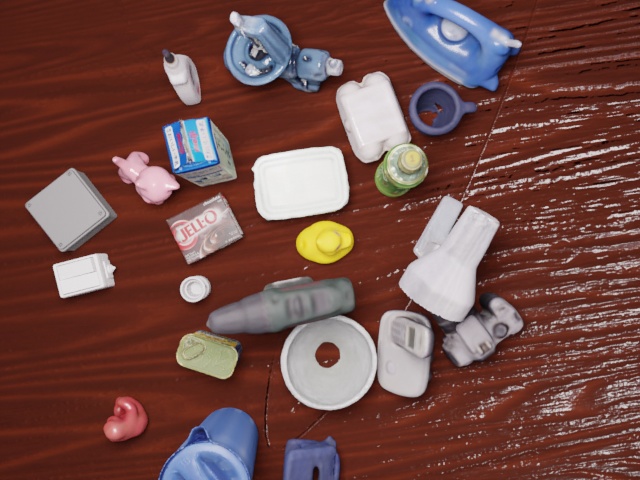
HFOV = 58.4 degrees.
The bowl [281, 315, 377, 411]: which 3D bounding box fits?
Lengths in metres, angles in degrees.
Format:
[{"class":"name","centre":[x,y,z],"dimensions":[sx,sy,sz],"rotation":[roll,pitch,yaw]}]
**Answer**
[{"class":"bowl","centre":[0.016,0.210,1.015],"dimensions":[0.167,0.074,0.167],"rotation":[0,89,0]}]

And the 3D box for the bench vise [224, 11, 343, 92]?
[{"class":"bench vise","centre":[-0.067,-0.326,0.952],"dimensions":[0.207,0.219,0.121],"rotation":[-6,89,0]}]

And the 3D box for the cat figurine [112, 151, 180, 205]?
[{"class":"cat figurine","centre":[-0.303,-0.107,0.997],"dimensions":[0.128,0.117,0.067],"rotation":[34,89,0]}]

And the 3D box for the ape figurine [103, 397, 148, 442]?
[{"class":"ape figurine","centre":[-0.347,0.321,1.001],"dimensions":[0.076,0.092,0.078],"rotation":[36,89,1]}]

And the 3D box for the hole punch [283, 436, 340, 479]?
[{"class":"hole punch","centre":[-0.016,0.408,1.003],"dimensions":[0.101,0.091,0.109],"rotation":[3,89,0]}]

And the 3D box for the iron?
[{"class":"iron","centre":[0.228,-0.373,0.994],"dimensions":[0.258,0.141,0.119],"rotation":[30,89,0]}]

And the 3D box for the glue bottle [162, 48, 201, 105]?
[{"class":"glue bottle","centre":[-0.239,-0.287,0.973],"dimensions":[0.037,0.173,0.078],"rotation":[-13,89,0]}]

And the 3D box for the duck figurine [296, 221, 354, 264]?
[{"class":"duck figurine","centre":[0.009,0.004,1.013],"dimensions":[0.104,0.086,0.077],"rotation":[-6,89,0]}]

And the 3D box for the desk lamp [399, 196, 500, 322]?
[{"class":"desk lamp","centre":[0.217,0.023,0.951],"dimensions":[0.118,0.213,0.203],"rotation":[28,89,1]}]

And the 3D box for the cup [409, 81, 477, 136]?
[{"class":"cup","centre":[0.210,-0.225,1.014],"dimensions":[0.117,0.095,0.092],"rotation":[-4,89,0]}]

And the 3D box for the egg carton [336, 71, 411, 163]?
[{"class":"egg carton","centre":[0.093,-0.219,1.026],"dimensions":[0.107,0.069,0.150],"rotation":[-21,89,-1]}]

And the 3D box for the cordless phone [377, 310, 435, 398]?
[{"class":"cordless phone","centre":[0.151,0.197,0.961],"dimensions":[0.094,0.185,0.148],"rotation":[1,89,0]}]

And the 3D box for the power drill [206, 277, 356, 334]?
[{"class":"power drill","centre":[-0.058,0.109,0.949],"dimensions":[0.229,0.208,0.076],"rotation":[-12,89,0]}]

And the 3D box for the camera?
[{"class":"camera","centre":[0.261,0.134,1.005],"dimensions":[0.143,0.100,0.137],"rotation":[-36,89,-1]}]
